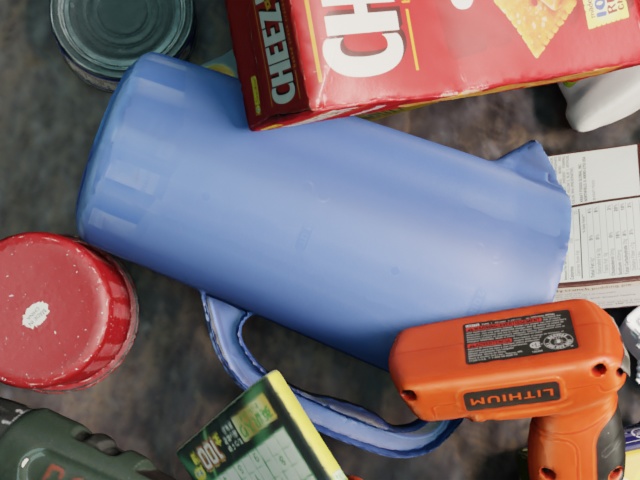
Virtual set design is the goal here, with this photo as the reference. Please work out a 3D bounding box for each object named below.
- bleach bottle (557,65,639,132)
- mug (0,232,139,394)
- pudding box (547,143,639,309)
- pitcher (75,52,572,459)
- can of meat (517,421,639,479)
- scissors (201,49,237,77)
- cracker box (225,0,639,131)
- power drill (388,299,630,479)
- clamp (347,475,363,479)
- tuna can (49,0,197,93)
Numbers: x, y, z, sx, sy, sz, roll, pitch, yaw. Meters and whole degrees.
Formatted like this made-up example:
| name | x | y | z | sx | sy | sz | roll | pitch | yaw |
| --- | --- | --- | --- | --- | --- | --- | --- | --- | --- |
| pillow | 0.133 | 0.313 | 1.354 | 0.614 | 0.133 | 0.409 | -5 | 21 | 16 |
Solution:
| name | x | y | z | sx | sy | sz | roll | pitch | yaw |
| --- | --- | --- | --- | --- | --- | --- | --- | --- | --- |
| bleach bottle | 0.138 | -0.197 | 0.642 | 0.067 | 0.103 | 0.251 | -20 | 77 | -36 |
| mug | -0.161 | 0.036 | 0.582 | 0.117 | 0.081 | 0.093 | 15 | 84 | -2 |
| pudding box | 0.178 | -0.009 | 0.609 | 0.114 | 0.039 | 0.090 | -7 | 61 | 22 |
| pitcher | -0.004 | 0.001 | 0.572 | 0.242 | 0.145 | 0.149 | 20 | 45 | -5 |
| can of meat | 0.165 | 0.160 | 0.611 | 0.084 | 0.057 | 0.102 | -11 | 84 | -5 |
| scissors | -0.021 | -0.113 | 0.649 | 0.096 | 0.016 | 0.201 | 40 | 81 | -1 |
| cracker box | 0.057 | -0.151 | 0.529 | 0.213 | 0.072 | 0.164 | -12 | 93 | -30 |
| power drill | 0.089 | 0.127 | 0.526 | 0.184 | 0.057 | 0.187 | -12 | 117 | 8 |
| clamp | 0.003 | 0.240 | 0.595 | 0.164 | 0.036 | 0.210 | -1 | 83 | -7 |
| tuna can | -0.116 | -0.132 | 0.633 | 0.086 | 0.034 | 0.086 | 1 | 83 | -5 |
